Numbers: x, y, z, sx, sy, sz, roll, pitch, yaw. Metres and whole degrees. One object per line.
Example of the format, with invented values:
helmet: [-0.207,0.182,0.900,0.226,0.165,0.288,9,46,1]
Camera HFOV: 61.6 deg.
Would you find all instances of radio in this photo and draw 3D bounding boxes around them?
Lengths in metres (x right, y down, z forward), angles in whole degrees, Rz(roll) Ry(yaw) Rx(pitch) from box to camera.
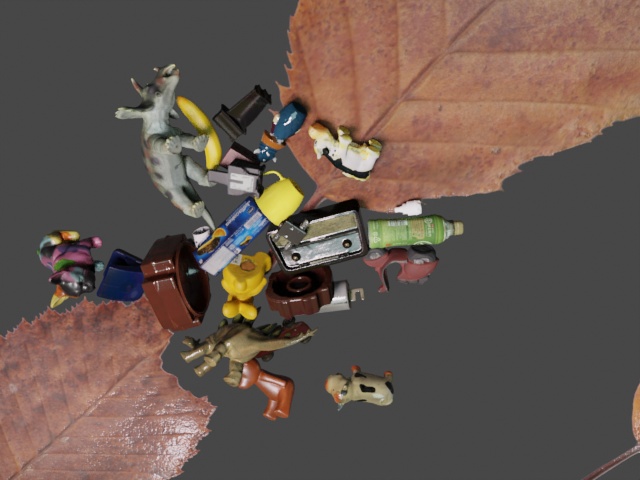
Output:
radio: [-0.003,-0.004,1.297,0.230,0.073,0.131,-14,116,12]

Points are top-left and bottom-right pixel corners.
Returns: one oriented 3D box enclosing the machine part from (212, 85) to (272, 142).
machine part: [-0.168,-0.282,1.180,0.139,0.039,0.084,-33,106,21]

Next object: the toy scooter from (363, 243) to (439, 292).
toy scooter: [0.197,0.074,1.325,0.184,0.075,0.135,3,118,6]

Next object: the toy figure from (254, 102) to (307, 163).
toy figure: [-0.089,-0.234,1.189,0.064,0.058,0.154,38,119,-11]

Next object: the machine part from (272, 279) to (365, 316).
machine part: [-0.008,0.149,1.379,0.243,0.079,0.079,-9,117,9]

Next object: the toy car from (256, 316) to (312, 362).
toy car: [-0.113,0.266,1.463,0.202,0.053,0.089,-31,117,23]

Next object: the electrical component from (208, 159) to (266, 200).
electrical component: [-0.183,-0.136,1.190,0.119,0.048,0.074,8,117,7]

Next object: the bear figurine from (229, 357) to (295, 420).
bear figurine: [-0.171,0.404,1.501,0.196,0.132,0.120,30,147,-19]

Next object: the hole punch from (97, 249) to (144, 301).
hole punch: [-0.503,0.101,1.384,0.116,0.092,0.142,25,114,-14]

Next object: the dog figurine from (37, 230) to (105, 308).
dog figurine: [-0.622,0.069,1.301,0.192,0.219,0.108,12,115,-3]

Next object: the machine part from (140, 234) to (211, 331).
machine part: [-0.342,0.101,1.306,0.087,0.201,0.201,-12,117,7]

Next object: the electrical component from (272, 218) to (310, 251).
electrical component: [-0.066,-0.021,1.239,0.063,0.021,0.094,34,115,-14]

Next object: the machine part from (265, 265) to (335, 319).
machine part: [-0.047,0.119,1.315,0.179,0.179,0.055,-8,121,9]

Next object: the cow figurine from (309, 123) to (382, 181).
cow figurine: [0.045,-0.196,1.197,0.167,0.068,0.098,20,124,-6]

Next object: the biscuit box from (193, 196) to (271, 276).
biscuit box: [-0.208,-0.009,1.280,0.202,0.063,0.059,-44,137,5]

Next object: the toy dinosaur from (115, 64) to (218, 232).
toy dinosaur: [-0.336,-0.177,1.204,0.192,0.131,0.404,27,139,28]

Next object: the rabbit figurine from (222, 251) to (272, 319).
rabbit figurine: [-0.190,0.127,1.354,0.122,0.162,0.173,6,137,-13]

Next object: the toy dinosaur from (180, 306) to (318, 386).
toy dinosaur: [-0.203,0.258,1.358,0.472,0.198,0.105,-3,129,44]

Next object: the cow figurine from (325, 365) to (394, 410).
cow figurine: [0.109,0.413,1.485,0.195,0.127,0.085,11,116,-5]
